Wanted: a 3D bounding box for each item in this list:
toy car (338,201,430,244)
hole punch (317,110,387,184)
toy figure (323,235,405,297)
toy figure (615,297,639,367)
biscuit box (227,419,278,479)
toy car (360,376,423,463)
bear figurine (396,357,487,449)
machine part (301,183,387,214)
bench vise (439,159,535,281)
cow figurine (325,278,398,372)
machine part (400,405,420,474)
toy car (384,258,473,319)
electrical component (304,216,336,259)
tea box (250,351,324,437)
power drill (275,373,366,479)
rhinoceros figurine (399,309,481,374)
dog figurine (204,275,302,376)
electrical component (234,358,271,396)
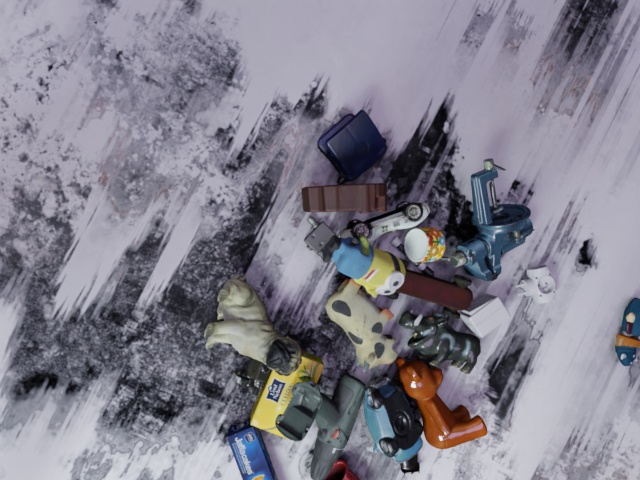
[{"bbox_3d":[0.136,-0.034,1.126,0.202,0.073,0.056,-20,99,-6],"label":"toy car"},{"bbox_3d":[0.071,-0.195,1.110,0.142,0.092,0.115,-43,100,-8],"label":"hole punch"},{"bbox_3d":[0.093,0.043,1.067,0.180,0.082,0.089,28,57,-19],"label":"toy figure"},{"bbox_3d":[0.706,0.208,1.212,0.064,0.058,0.154,19,94,-2],"label":"toy figure"},{"bbox_3d":[-0.131,0.476,1.114,0.063,0.059,0.202,-20,93,-6],"label":"biscuit box"},{"bbox_3d":[0.131,0.369,1.098,0.109,0.103,0.161,-17,79,-43],"label":"toy car"},{"bbox_3d":[0.246,0.329,1.132,0.132,0.120,0.195,-19,88,-10],"label":"bear figurine"},{"bbox_3d":[0.047,-0.082,1.070,0.179,0.179,0.056,-2,95,-7],"label":"machine part"},{"bbox_3d":[0.347,-0.045,1.120,0.224,0.129,0.240,-19,111,-14],"label":"bench vise"},{"bbox_3d":[0.090,0.185,1.123,0.127,0.085,0.195,-45,98,-10],"label":"cow figurine"},{"bbox_3d":[0.184,0.436,1.164,0.084,0.039,0.138,-14,91,-15],"label":"machine part"},{"bbox_3d":[0.223,0.099,1.143,0.202,0.053,0.089,16,99,7],"label":"toy car"},{"bbox_3d":[-0.002,-0.003,1.137,0.063,0.021,0.094,-44,96,-4],"label":"electrical component"},{"bbox_3d":[-0.069,0.311,1.114,0.098,0.068,0.169,22,90,-7],"label":"tea box"},{"bbox_3d":[0.002,0.372,1.072,0.207,0.086,0.232,38,76,-46],"label":"power drill"},{"bbox_3d":[0.256,0.212,1.148,0.190,0.073,0.112,23,90,-7],"label":"rhinoceros figurine"},{"bbox_3d":[-0.115,0.165,1.067,0.191,0.121,0.172,16,71,-1],"label":"dog figurine"},{"bbox_3d":[-0.136,0.258,1.104,0.045,0.078,0.102,24,83,-26],"label":"electrical component"}]
